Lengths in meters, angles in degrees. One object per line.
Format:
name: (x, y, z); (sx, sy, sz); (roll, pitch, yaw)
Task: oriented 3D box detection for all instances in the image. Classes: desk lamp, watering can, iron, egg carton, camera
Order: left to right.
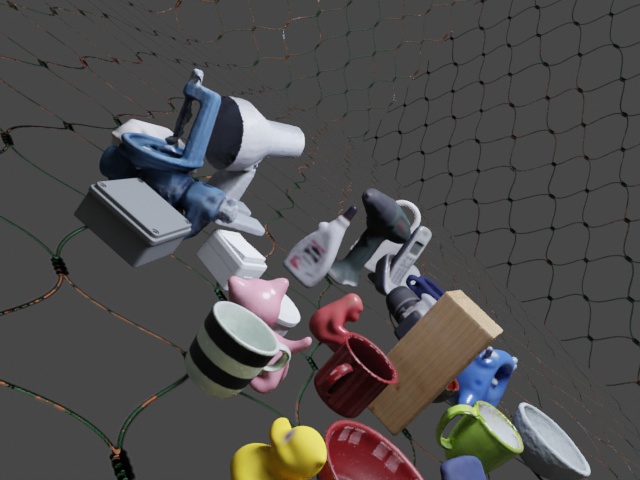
egg carton: (-0.283, -0.149, 0.985); (0.107, 0.069, 0.151); (44, 16, 14)
desk lamp: (-0.134, -0.132, 1.013); (0.204, 0.213, 0.117); (18, 26, -53)
watering can: (0.172, -0.019, 1.452); (0.101, 0.194, 0.173); (36, 16, -14)
camera: (0.213, 0.160, 1.224); (0.144, 0.100, 0.136); (26, 21, -42)
iron: (0.323, 0.265, 1.110); (0.259, 0.141, 0.118); (19, 25, -52)

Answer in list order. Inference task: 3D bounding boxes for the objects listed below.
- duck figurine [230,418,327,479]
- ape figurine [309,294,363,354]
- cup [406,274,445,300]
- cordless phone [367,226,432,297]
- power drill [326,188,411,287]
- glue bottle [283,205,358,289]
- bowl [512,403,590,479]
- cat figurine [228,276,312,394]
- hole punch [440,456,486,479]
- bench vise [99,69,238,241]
duck figurine: (-0.027, 0.216, 0.531); (0.078, 0.086, 0.104); (20, 25, -51)
ape figurine: (0.033, 0.125, 0.914); (0.076, 0.092, 0.078); (39, 15, -4)
cup: (0.227, 0.139, 1.326); (0.118, 0.095, 0.091); (34, 16, -20)
cordless phone: (0.218, 0.059, 1.358); (0.148, 0.185, 0.094); (24, 22, -45)
power drill: (0.098, -0.002, 1.203); (0.075, 0.208, 0.230); (48, 17, 28)
glue bottle: (0.010, 0.004, 1.046); (0.078, 0.173, 0.037); (42, 15, 10)
bowl: (0.425, 0.400, 1.096); (0.168, 0.074, 0.167); (37, 16, -12)
cat figurine: (-0.069, 0.102, 0.693); (0.128, 0.117, 0.067); (41, 15, 3)
hole punch: (0.173, 0.324, 0.687); (0.109, 0.091, 0.100); (21, 24, -50)
bench vise: (-0.190, -0.123, 0.845); (0.208, 0.219, 0.121); (36, 16, -15)
